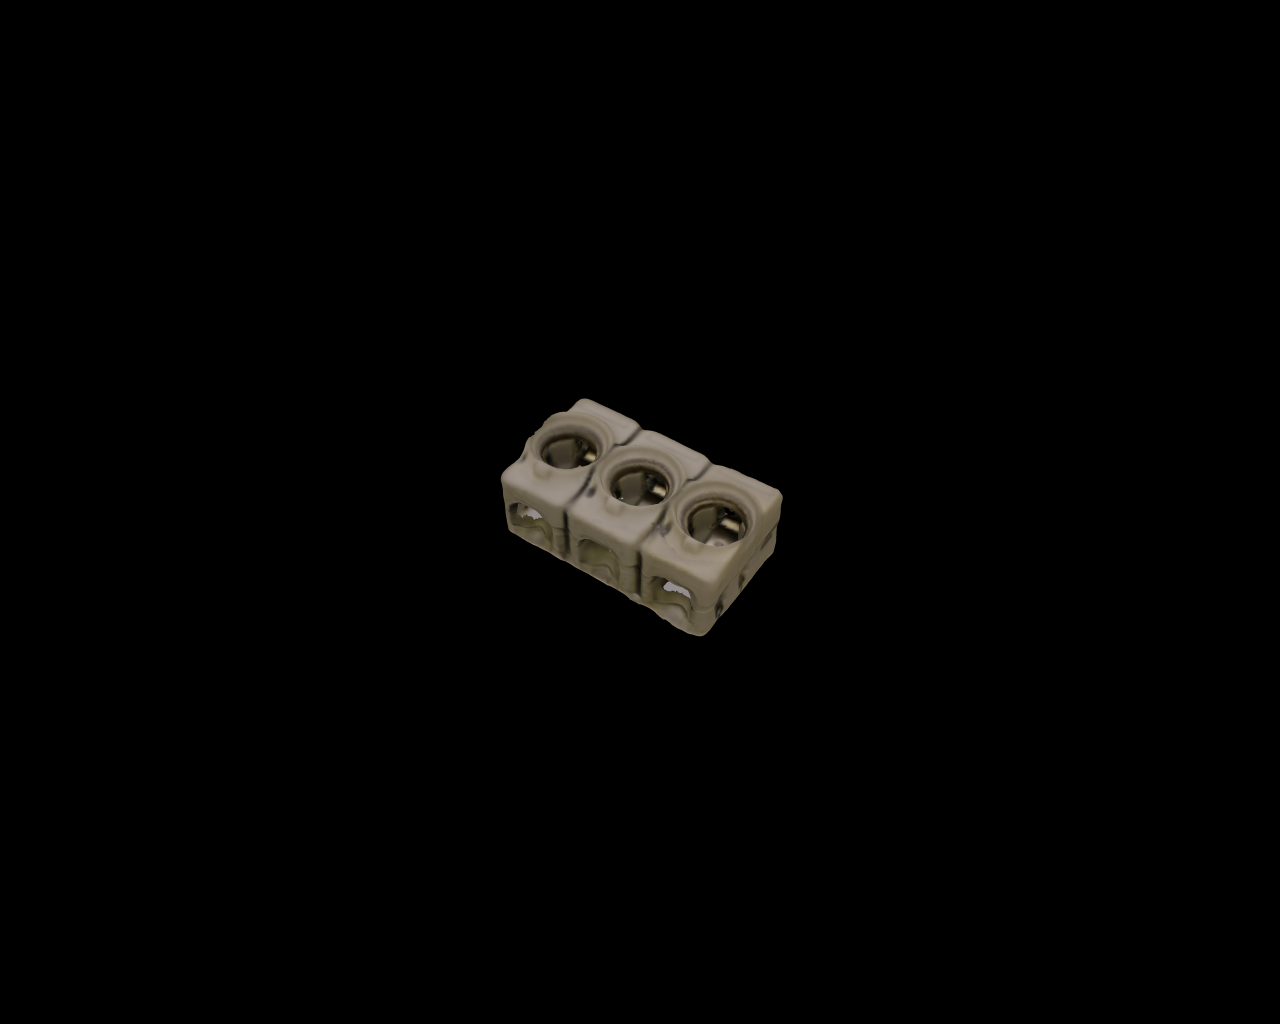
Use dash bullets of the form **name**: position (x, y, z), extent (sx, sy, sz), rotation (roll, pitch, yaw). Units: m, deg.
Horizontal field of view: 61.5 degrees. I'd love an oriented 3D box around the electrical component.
- **electrical component**: position (0.001, -0.003, 0.650), extent (0.150, 0.061, 0.090), rotation (27, 53, 22)
